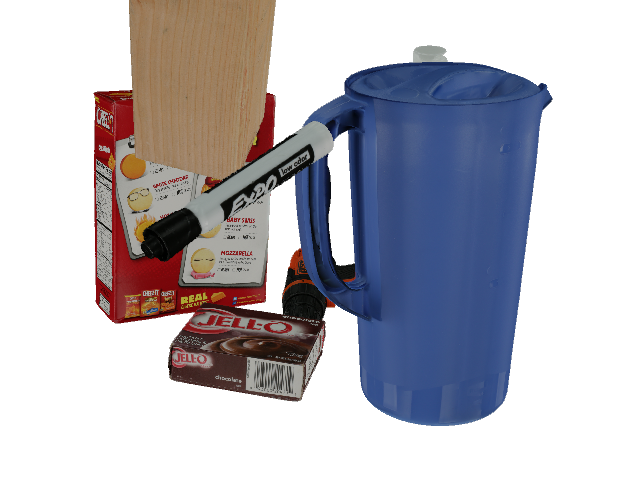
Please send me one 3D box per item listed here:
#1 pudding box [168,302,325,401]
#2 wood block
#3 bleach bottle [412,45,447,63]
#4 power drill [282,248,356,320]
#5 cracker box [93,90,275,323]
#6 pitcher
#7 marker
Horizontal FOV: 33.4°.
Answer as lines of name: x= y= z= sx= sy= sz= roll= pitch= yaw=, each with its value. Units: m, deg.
pudding box: x=-0.059 y=0.090 z=0.886 sx=0.113 sy=0.039 sz=0.090 roll=10 pitch=22 yaw=8
wood block: x=-0.089 y=-0.151 z=0.818 sx=0.091 sy=0.090 sz=0.206 roll=15 pitch=-38 yaw=4
bleach bottle: x=0.090 y=-0.060 z=1.013 sx=0.103 sy=0.251 sz=0.068 roll=9 pitch=29 yaw=18
power drill: x=0.049 y=0.060 z=1.242 sx=0.187 sy=0.057 sz=0.184 roll=-1 pitch=28 yaw=3
cracker box: x=-0.133 y=-0.038 z=1.034 sx=0.163 sy=0.214 sz=0.072 roll=-7 pitch=19 yaw=-30
pitcher: x=0.073 y=0.003 z=0.741 sx=0.149 sy=0.243 sz=0.144 roll=7 pitch=21 yaw=18
marker: x=-0.040 y=-0.025 z=0.530 sx=0.120 sy=0.020 sz=0.020 roll=-36 pitch=21 yaw=-33
